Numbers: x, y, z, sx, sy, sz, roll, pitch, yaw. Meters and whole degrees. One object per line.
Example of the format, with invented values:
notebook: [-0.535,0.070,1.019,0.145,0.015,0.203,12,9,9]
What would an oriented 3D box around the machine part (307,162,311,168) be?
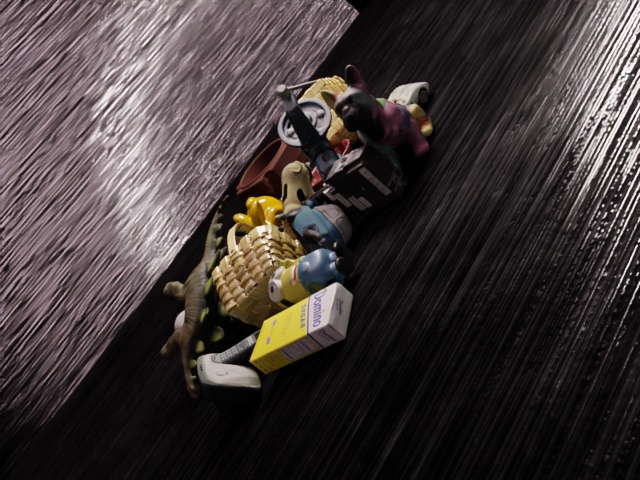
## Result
machine part: [-0.094,-0.152,1.590,0.243,0.079,0.079,-55,17,-16]

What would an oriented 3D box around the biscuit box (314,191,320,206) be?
biscuit box: [-0.045,-0.104,1.392,0.059,0.062,0.203,-47,18,11]

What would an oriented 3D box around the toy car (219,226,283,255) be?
toy car: [-0.149,0.017,1.281,0.202,0.053,0.089,-5,71,22]

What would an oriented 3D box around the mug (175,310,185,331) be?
mug: [-0.312,0.213,1.403,0.107,0.080,0.109,-7,40,51]

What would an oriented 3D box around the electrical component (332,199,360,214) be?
electrical component: [0.083,-0.113,1.113,0.119,0.047,0.075,-56,18,-17]

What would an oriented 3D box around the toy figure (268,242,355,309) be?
toy figure: [-0.015,0.070,0.935,0.180,0.089,0.082,-27,23,34]

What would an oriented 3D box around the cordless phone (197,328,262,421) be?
cordless phone: [-0.119,0.210,0.935,0.184,0.088,0.147,-34,15,-9]

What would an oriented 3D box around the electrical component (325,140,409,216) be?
electrical component: [0.080,-0.108,0.998,0.134,0.115,0.058,-26,28,51]

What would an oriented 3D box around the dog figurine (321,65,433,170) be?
dog figurine: [0.109,-0.239,1.024,0.108,0.219,0.191,-33,25,37]

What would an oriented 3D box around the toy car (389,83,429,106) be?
toy car: [0.168,-0.284,1.183,0.074,0.056,0.202,9,53,50]

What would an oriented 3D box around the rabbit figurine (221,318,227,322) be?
rabbit figurine: [-0.236,0.127,1.323,0.159,0.121,0.170,-51,32,13]

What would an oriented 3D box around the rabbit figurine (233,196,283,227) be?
rabbit figurine: [-0.133,-0.036,1.372,0.122,0.162,0.173,-31,42,20]

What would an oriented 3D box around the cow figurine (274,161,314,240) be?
cow figurine: [-0.051,-0.084,1.212,0.127,0.086,0.195,67,-158,-71]

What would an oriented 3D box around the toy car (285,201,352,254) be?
toy car: [0.008,-0.021,1.032,0.103,0.109,0.162,-35,25,-8]

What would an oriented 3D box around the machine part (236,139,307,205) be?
machine part: [-0.137,-0.192,1.520,0.201,0.087,0.201,-20,35,50]

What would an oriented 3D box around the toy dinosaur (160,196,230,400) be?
toy dinosaur: [-0.260,0.120,1.217,0.199,0.105,0.471,-28,54,36]

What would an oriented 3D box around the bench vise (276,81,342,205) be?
bench vise: [-0.024,-0.218,1.100,0.129,0.240,0.224,-20,60,12]

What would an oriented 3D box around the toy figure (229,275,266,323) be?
toy figure: [-0.161,0.126,1.225,0.064,0.058,0.154,-43,21,54]
